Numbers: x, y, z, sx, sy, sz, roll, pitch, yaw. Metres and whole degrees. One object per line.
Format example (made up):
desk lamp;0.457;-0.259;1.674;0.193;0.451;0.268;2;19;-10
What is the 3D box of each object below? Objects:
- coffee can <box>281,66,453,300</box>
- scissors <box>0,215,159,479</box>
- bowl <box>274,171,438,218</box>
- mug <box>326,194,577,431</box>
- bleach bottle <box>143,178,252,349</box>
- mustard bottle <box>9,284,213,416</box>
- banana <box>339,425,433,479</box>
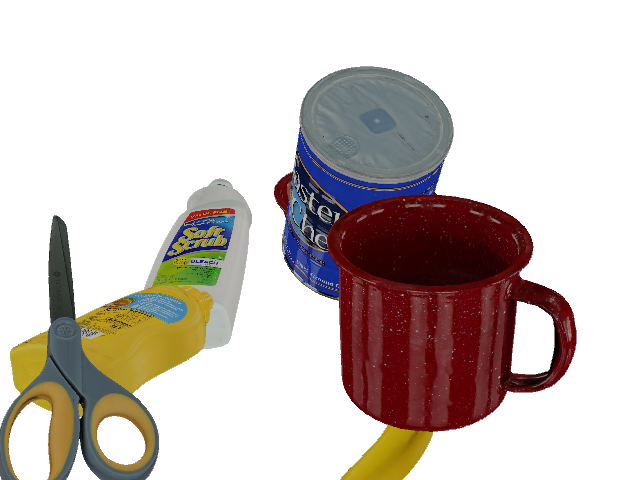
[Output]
coffee can;0.029;-0.037;0.757;0.102;0.103;0.140;0;-38;-8
scissors;-0.133;0.067;0.630;0.096;0.201;0.016;14;-45;-9
bowl;0.035;-0.016;1.008;0.162;0.055;0.162;5;26;-3
mug;0.061;0.037;0.495;0.117;0.081;0.093;12;31;24
bleach bottle;-0.130;0.012;1.148;0.102;0.068;0.250;-1;36;3
mustard bottle;-0.149;0.078;0.860;0.096;0.058;0.191;6;19;30
banana;0.057;0.167;0.873;0.070;0.037;0.197;-31;6;20
